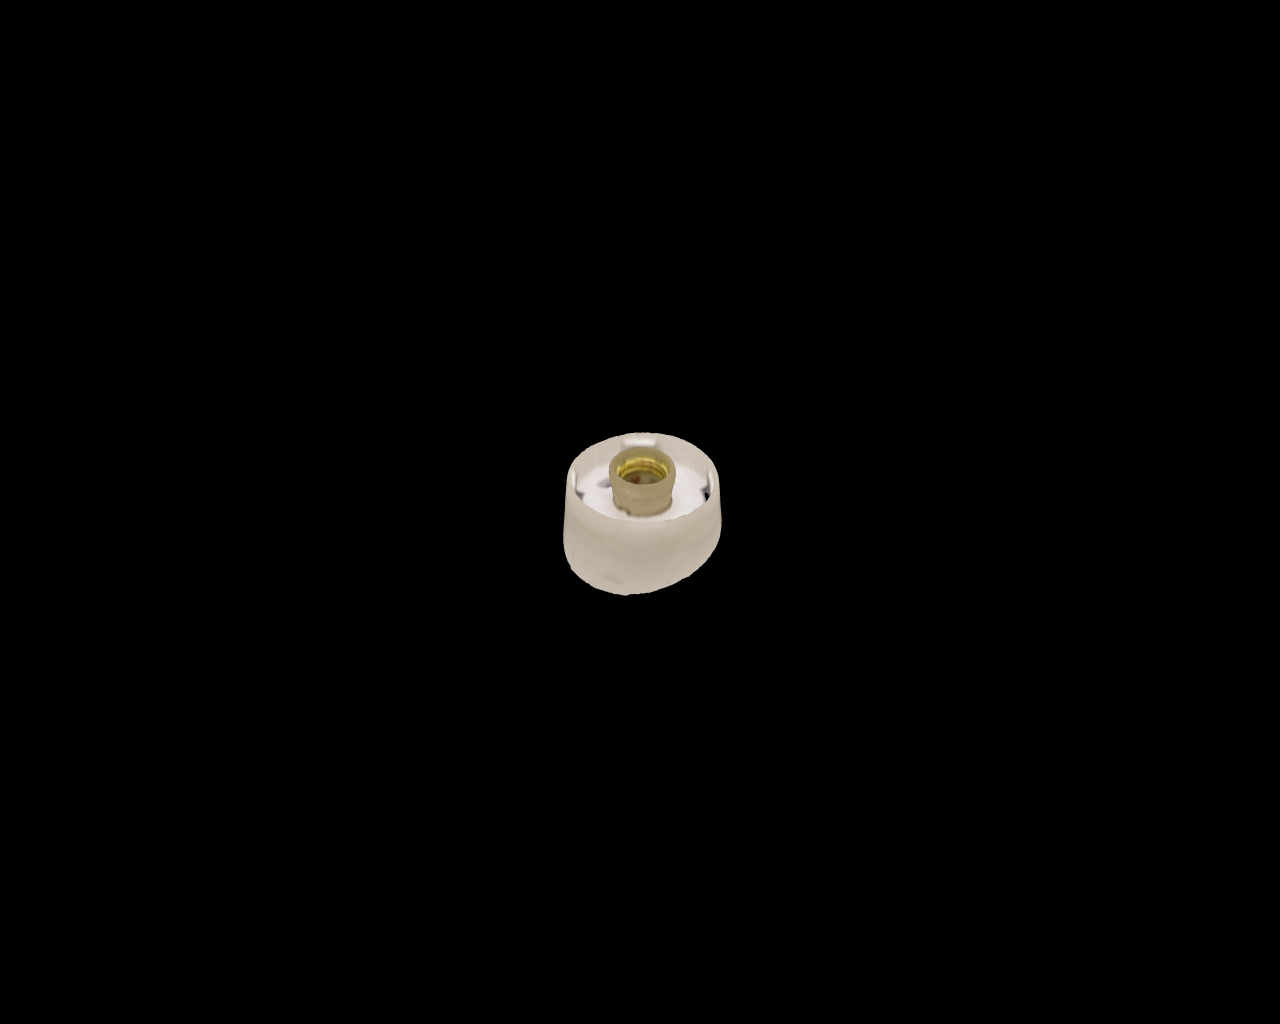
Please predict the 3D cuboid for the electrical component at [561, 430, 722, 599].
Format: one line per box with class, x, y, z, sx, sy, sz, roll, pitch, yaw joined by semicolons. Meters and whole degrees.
electrical component;0.001;-0.003;0.650;0.099;0.064;0.099;0;39;0
